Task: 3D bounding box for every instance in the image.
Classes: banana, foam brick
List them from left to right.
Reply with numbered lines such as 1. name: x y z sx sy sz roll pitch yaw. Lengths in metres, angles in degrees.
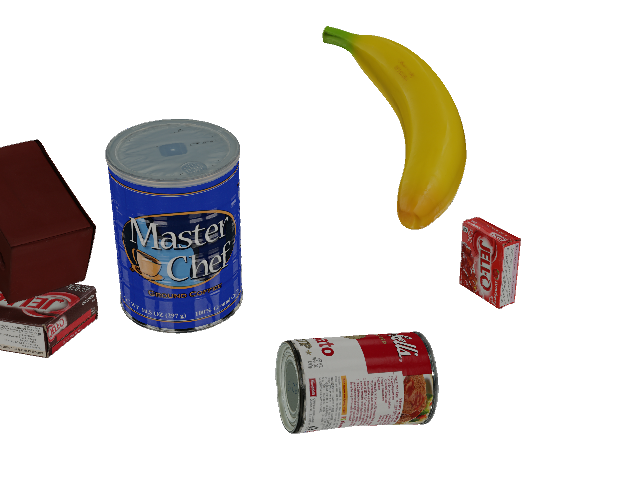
1. foam brick: -0.176 -0.012 0.632 0.051 0.078 0.053 -19 -33 -33
2. banana: 0.056 -0.075 0.681 0.069 0.037 0.198 -9 44 -11

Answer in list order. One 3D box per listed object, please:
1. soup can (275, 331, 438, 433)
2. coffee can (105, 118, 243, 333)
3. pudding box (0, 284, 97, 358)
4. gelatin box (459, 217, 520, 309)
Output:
1. soup can: 0.024 0.102 0.768 0.102 0.068 0.069 -2 1 -17
2. coffee can: -0.114 -0.012 0.853 0.103 0.140 0.103 1 32 -1
3. pudding box: -0.277 0.068 0.986 0.114 0.039 0.090 5 20 18
4. gelatin box: 0.200 0.026 1.272 0.030 0.089 0.073 -18 32 -29
